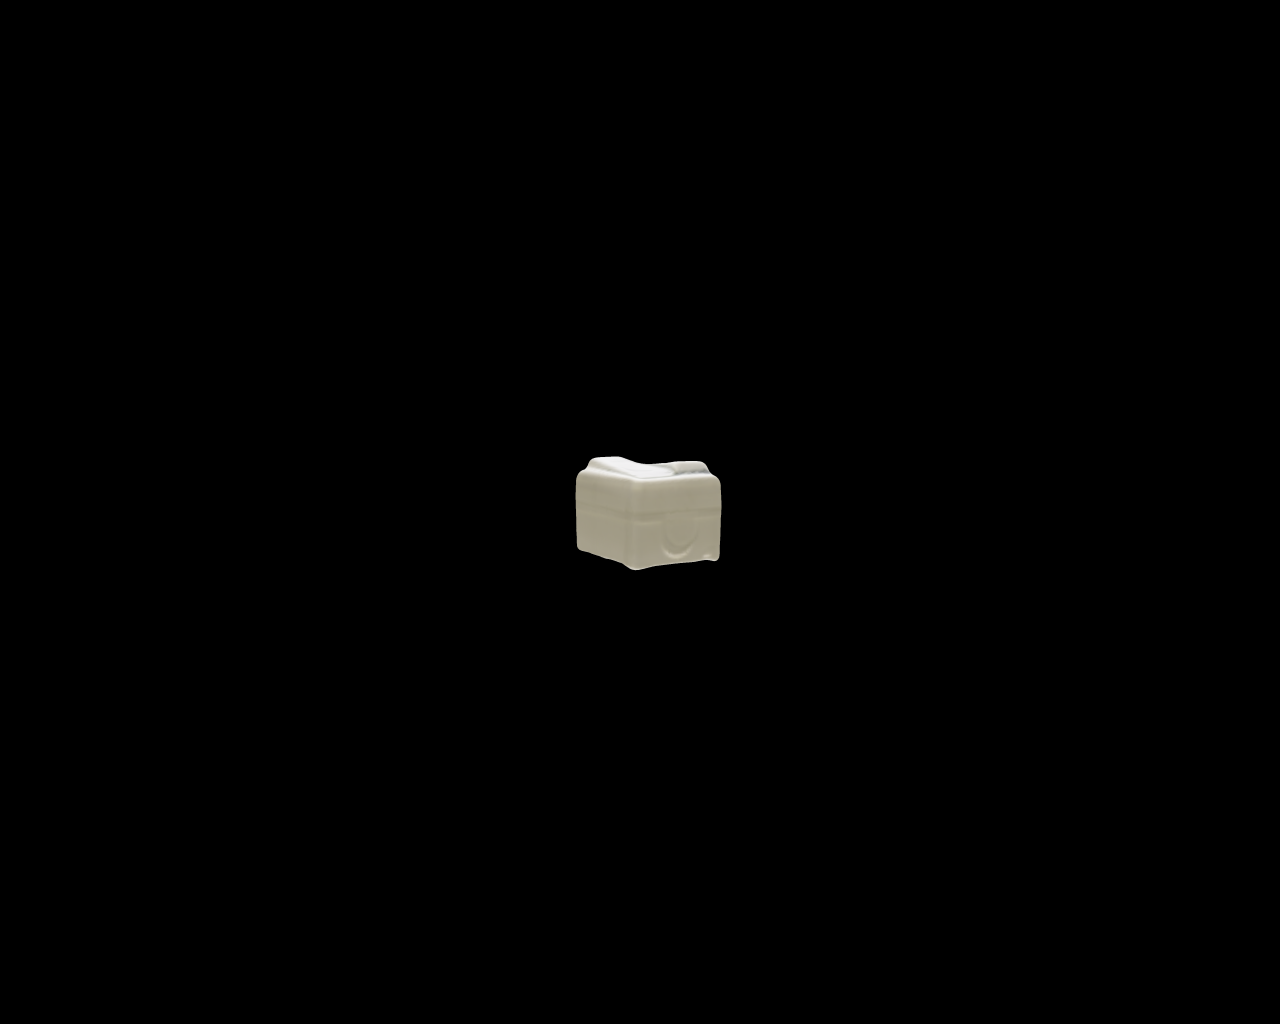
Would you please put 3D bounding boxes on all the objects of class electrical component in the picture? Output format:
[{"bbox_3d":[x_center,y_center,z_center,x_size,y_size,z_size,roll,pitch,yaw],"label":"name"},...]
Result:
[{"bbox_3d":[0.001,-0.003,0.650,0.062,0.061,0.096,-4,8,-27],"label":"electrical component"}]
